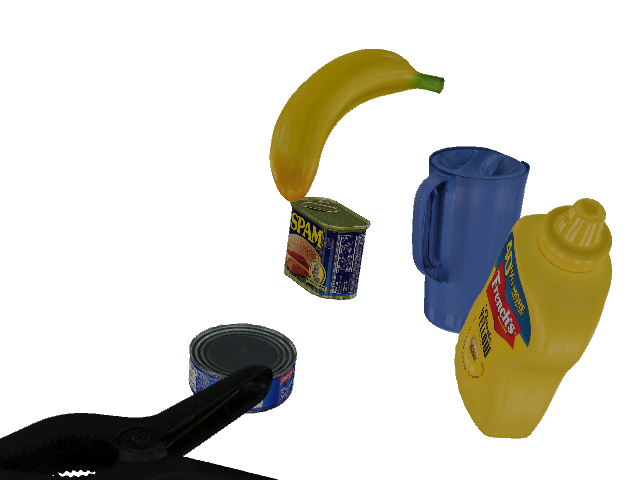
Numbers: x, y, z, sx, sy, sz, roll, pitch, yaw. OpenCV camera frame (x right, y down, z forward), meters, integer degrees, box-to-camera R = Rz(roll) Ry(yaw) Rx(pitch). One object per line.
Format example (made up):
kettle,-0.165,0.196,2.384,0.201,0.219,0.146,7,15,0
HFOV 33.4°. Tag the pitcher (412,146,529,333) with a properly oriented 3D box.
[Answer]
pitcher,0.196,0.003,1.451,0.149,0.243,0.145,5,23,4

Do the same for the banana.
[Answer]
banana,0.014,-0.094,0.756,0.070,0.037,0.197,28,45,24

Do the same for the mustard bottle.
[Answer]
mustard bottle,0.135,0.040,0.665,0.058,0.096,0.192,5,-38,-8

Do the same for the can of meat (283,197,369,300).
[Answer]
can of meat,0.004,0.008,1.143,0.057,0.084,0.102,-3,21,-30

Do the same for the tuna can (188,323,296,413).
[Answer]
tuna can,-0.062,0.102,0.853,0.086,0.034,0.086,4,25,-2

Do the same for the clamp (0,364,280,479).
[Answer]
clamp,-0.096,0.118,0.585,0.209,0.036,0.165,-1,21,-15
